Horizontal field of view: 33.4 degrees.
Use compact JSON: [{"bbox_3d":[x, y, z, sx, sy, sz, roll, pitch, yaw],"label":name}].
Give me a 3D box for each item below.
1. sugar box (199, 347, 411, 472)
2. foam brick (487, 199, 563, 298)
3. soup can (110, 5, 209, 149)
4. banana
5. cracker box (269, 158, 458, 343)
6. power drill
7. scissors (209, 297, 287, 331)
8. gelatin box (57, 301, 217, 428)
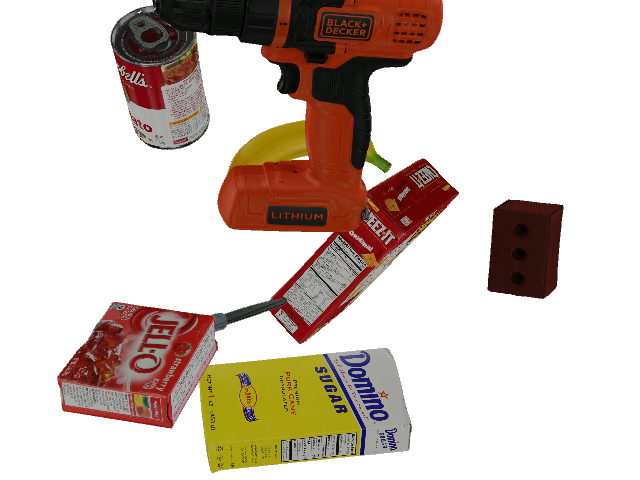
[{"bbox_3d":[-0.015,0.146,0.937,0.176,0.048,0.093,-7,43,-6],"label":"sugar box"},{"bbox_3d":[0.182,0.007,0.946,0.053,0.078,0.051,7,16,24],"label":"foam brick"},{"bbox_3d":[-0.129,-0.132,0.876,0.068,0.068,0.102,0,-36,3],"label":"soup can"},{"bbox_3d":[-0.018,-0.095,1.109,0.197,0.037,0.070,-9,46,-31],"label":"banana"},{"bbox_3d":[0.048,0.010,1.276,0.214,0.072,0.164,-48,-8,33],"label":"cracker box"},{"bbox_3d":[-0.023,-0.093,0.710,0.184,0.188,0.057,2,39,-11],"label":"power drill"},{"bbox_3d":[-0.111,0.099,1.148,0.201,0.016,0.096,-6,31,-24],"label":"scissors"},{"bbox_3d":[-0.113,0.076,0.676,0.073,0.030,0.089,7,31,13],"label":"gelatin box"}]
